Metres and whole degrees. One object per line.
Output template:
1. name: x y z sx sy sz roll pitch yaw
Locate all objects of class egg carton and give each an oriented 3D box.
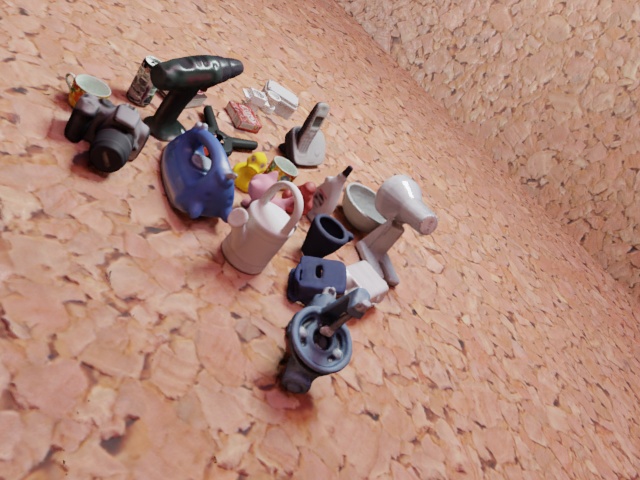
1. egg carton: 0.084 0.105 1.269 0.107 0.069 0.151 50 30 15

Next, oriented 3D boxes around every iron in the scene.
1. iron: -0.242 -0.159 1.165 0.119 0.141 0.257 7 44 -45

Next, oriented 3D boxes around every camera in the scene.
1. camera: -0.399 -0.201 1.078 0.143 0.100 0.136 27 32 -24

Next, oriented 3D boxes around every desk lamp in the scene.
1. desk lamp: 0.193 -0.030 1.432 0.118 0.213 0.203 17 37 -36

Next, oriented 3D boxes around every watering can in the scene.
1. watering can: -0.104 -0.029 1.100 0.101 0.193 0.173 44 29 6

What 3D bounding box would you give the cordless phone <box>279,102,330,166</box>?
1. cordless phone: -0.012 -0.294 1.573 0.094 0.185 0.148 51 31 17

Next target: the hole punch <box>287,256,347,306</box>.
1. hole punch: -0.006 0.082 1.172 0.101 0.091 0.108 30 31 -19

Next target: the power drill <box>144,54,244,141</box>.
1. power drill: -0.290 -0.319 1.256 0.075 0.208 0.230 48 30 13

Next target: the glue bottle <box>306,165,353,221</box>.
1. glue bottle: 0.025 -0.118 1.392 0.037 0.173 0.078 -3 51 -51

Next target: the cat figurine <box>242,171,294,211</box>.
1. cat figurine: -0.113 -0.097 1.258 0.128 0.117 0.067 21 35 -31

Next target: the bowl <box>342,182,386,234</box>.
1. bowl: 0.118 -0.072 1.541 0.168 0.074 0.167 30 31 -20

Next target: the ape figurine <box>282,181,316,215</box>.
1. ape figurine: -0.044 -0.105 1.377 0.078 0.092 0.076 43 29 3

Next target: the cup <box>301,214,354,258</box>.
1. cup: 0.012 0.005 1.293 0.118 0.094 0.091 14 39 -40

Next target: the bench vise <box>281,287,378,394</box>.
1. bench vise: 0.009 0.132 0.990 0.122 0.219 0.207 24 33 -28

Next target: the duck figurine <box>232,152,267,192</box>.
1. duck figurine: -0.155 -0.169 1.339 0.078 0.086 0.104 35 30 -11
